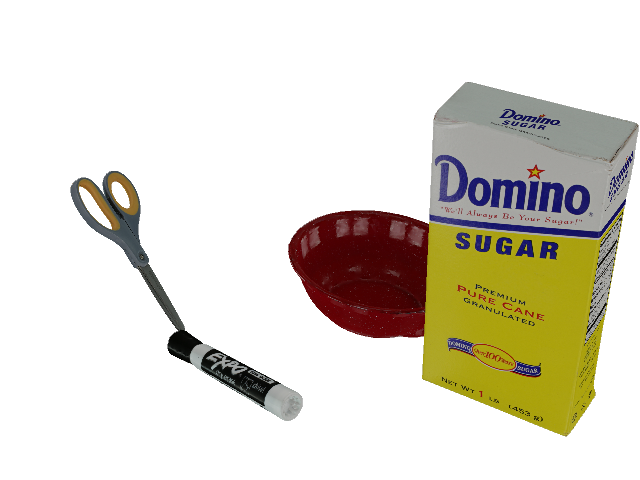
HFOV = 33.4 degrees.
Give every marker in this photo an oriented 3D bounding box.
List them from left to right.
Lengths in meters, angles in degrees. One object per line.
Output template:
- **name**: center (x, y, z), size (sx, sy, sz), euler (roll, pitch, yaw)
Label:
- **marker**: center (-0.058, 0.084, 0.685), size (0.020, 0.020, 0.121), euler (0, 16, -45)

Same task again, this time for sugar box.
- **sugar box**: center (0.103, 0.013, 0.557), size (0.093, 0.176, 0.048), euler (18, 42, 27)

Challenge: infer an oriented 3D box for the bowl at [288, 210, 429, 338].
- **bowl**: center (0.050, 0.037, 0.931), size (0.162, 0.055, 0.162), euler (5, 31, -3)

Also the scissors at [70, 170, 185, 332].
- **scissors**: center (-0.197, 0.004, 1.179), size (0.016, 0.201, 0.096), euler (-27, 21, 34)

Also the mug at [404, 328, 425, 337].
- **mug**: center (0.110, 0.059, 1.190), size (0.093, 0.081, 0.117), euler (-26, 41, -30)
